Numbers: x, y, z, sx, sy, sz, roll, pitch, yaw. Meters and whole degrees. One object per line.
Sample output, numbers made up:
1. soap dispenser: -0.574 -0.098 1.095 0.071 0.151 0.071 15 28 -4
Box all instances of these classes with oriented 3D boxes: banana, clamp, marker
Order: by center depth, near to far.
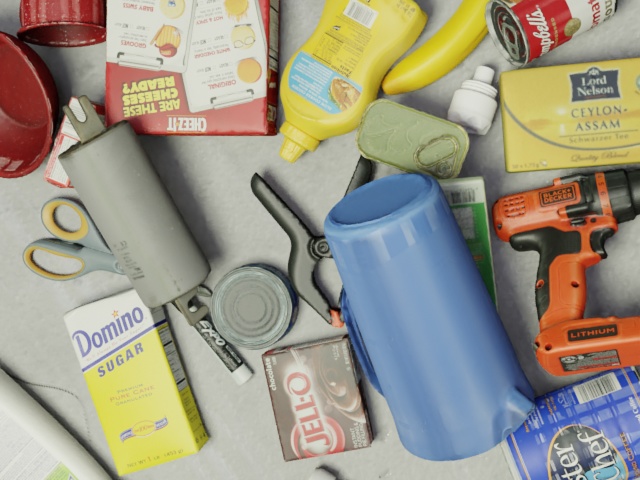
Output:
1. banana: 0.135 -0.216 1.029 0.070 0.037 0.198 33 95 31
2. clamp: -0.007 0.001 1.055 0.120 0.039 0.171 -1 92 9
3. marker: -0.113 0.096 1.079 0.020 0.020 0.121 -39 92 8

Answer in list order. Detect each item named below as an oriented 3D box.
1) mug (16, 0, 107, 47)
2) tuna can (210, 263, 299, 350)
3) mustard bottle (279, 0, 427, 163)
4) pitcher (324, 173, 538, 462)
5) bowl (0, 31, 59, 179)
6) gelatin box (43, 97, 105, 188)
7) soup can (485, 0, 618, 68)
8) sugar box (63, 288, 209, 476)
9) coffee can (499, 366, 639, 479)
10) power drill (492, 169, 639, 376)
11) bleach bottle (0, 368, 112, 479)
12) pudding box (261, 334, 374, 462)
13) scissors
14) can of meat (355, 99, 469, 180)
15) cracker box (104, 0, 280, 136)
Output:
1. mug: -0.263 -0.241 1.067 0.117 0.093 0.081 -6 85 45
2. tuna can: -0.066 0.067 1.069 0.086 0.033 0.086 0 92 8
3. mustard bottle: 0.016 -0.160 1.034 0.096 0.058 0.192 34 97 21
4. pitcher: 0.086 0.067 0.963 0.149 0.145 0.243 -21 112 8
5. bowl: -0.316 -0.146 1.069 0.162 0.055 0.162 13 120 23
6. gelatin box: -0.238 -0.095 1.069 0.030 0.073 0.089 22 96 8
7. soup can: 0.213 -0.213 0.987 0.102 0.068 0.068 -29 88 -9
8. sugar box: -0.186 0.140 1.079 0.093 0.048 0.176 -19 94 12
9. coffee can: 0.243 0.185 0.993 0.140 0.102 0.103 -22 89 9
10. power drill: 0.255 0.022 0.966 0.185 0.057 0.187 -13 55 19
11. bleach bottle: -0.286 0.243 1.096 0.251 0.068 0.102 43 99 2
12. pudding box: -0.002 0.157 1.060 0.090 0.039 0.113 -12 90 10
13. scissors: -0.208 0.007 1.095 0.202 0.016 0.096 3 98 9
14. can of meat: 0.090 -0.092 1.014 0.102 0.084 0.057 20 95 7
15. cracker box: -0.123 -0.209 1.049 0.164 0.072 0.214 1 94 9
